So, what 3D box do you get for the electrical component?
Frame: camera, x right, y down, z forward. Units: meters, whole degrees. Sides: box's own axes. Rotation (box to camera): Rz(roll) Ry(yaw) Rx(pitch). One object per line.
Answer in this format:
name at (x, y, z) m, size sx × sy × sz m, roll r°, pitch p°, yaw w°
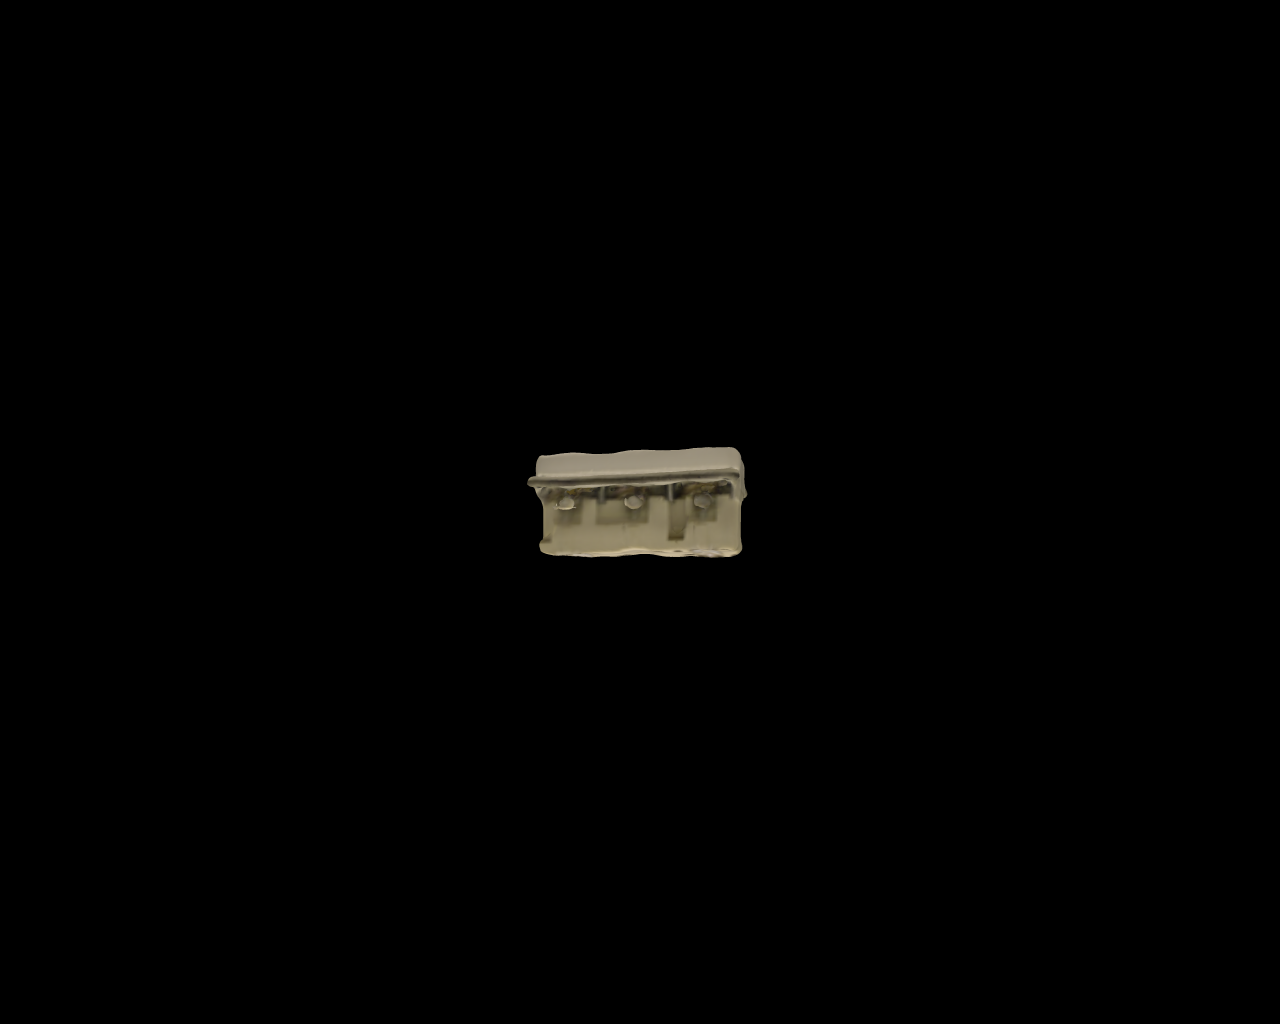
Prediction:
electrical component at (0.001, -0.003, 0.650) m, size 0.121 × 0.063 × 0.078 m, roll -1°, pitch -7°, yaw 9°
